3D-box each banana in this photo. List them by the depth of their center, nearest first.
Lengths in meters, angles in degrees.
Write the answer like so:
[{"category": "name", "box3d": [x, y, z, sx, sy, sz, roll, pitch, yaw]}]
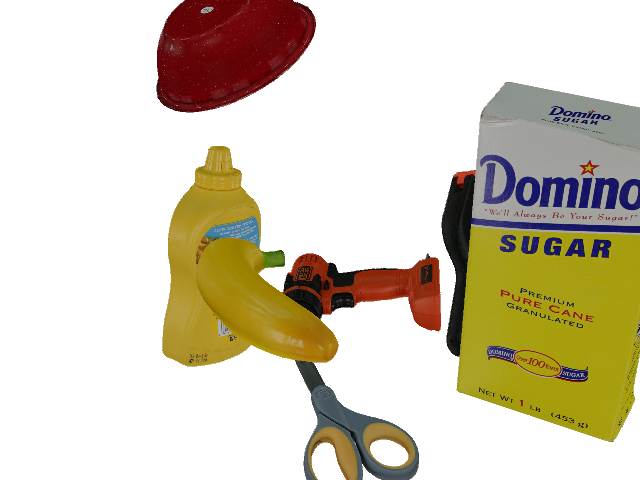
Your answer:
[{"category": "banana", "box3d": [-0.041, 0.029, 0.666, 0.069, 0.037, 0.198, -3, 17, -10]}]

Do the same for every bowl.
[{"category": "bowl", "box3d": [-0.088, -0.187, 0.961, 0.162, 0.162, 0.055, 0, -44, 34]}]

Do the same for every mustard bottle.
[{"category": "mustard bottle", "box3d": [-0.094, 0.011, 0.951, 0.058, 0.192, 0.096, 19, 23, 37]}]

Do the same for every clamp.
[{"category": "clamp", "box3d": [0.145, 0.023, 1.001, 0.039, 0.171, 0.120, -11, 11, 42]}]

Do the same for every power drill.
[{"category": "power drill", "box3d": [0.046, 0.069, 1.237, 0.188, 0.057, 0.184, 0, 27, 7]}]

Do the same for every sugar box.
[{"category": "sugar box", "box3d": [0.123, 0.014, 0.547, 0.093, 0.176, 0.048, 15, 38, 24]}]

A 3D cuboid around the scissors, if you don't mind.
[{"category": "scissors", "box3d": [0.022, 0.131, 0.850, 0.096, 0.016, 0.202, -2, 35, -2]}]
